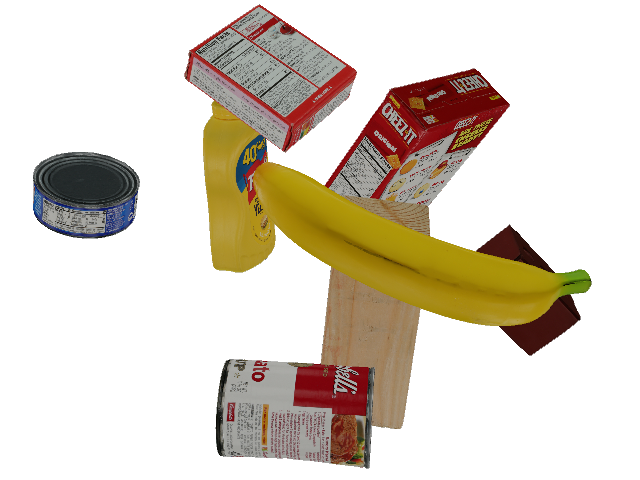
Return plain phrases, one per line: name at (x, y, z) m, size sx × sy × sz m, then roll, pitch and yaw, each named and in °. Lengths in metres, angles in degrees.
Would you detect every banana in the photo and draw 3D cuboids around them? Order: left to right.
banana at (0.038, 0.004, 0.561) m, size 0.198 × 0.037 × 0.069 m, roll 22°, pitch 17°, yaw 19°

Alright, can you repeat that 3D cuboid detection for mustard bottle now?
mustard bottle at (-0.085, -0.071, 1.096) m, size 0.058 × 0.192 × 0.096 m, roll 7°, pitch 27°, yaw 21°

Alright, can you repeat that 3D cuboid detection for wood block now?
wood block at (0.050, 0.071, 1.047) m, size 0.090 × 0.206 × 0.090 m, roll 7°, pitch 26°, yaw 1°

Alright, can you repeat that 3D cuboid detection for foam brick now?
foam brick at (0.154, 0.039, 0.825) m, size 0.051 × 0.078 × 0.053 m, roll -39°, pitch 23°, yaw 17°

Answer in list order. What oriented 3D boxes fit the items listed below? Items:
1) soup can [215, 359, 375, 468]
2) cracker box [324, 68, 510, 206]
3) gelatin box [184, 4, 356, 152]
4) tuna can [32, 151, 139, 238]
soup can at (-0.016, 0.117, 0.724) m, size 0.102 × 0.068 × 0.068 m, roll 3°, pitch 0°, yaw 4°
cracker box at (0.094, -0.090, 1.220) m, size 0.163 × 0.072 × 0.214 m, roll -22°, pitch -25°, yaw -45°
gelatin box at (-0.033, -0.109, 0.706) m, size 0.089 × 0.030 × 0.073 m, roll 36°, pitch 53°, yaw 13°
tuna can at (-0.193, -0.038, 0.880) m, size 0.086 × 0.034 × 0.086 m, roll 8°, pitch 32°, yaw -5°
